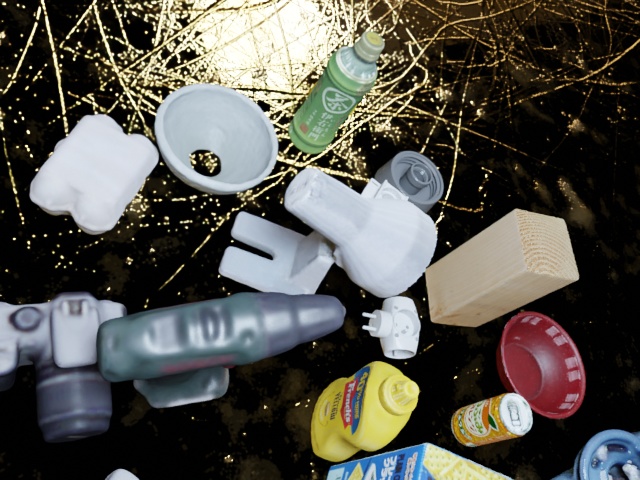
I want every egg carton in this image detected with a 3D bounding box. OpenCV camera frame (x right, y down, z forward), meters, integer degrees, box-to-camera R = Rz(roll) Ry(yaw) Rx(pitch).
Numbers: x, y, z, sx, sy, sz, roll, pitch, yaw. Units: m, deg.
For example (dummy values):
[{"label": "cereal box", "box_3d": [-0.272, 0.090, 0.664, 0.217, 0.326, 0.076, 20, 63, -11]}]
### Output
[{"label": "egg carton", "box_3d": [-0.271, -0.082, 0.697, 0.107, 0.069, 0.150, 29, 55, -11]}]

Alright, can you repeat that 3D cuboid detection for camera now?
[{"label": "camera", "box_3d": [-0.263, 0.128, 0.571, 0.143, 0.100, 0.137, -1, 66, -28]}]

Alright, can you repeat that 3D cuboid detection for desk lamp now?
[{"label": "desk lamp", "box_3d": [0.006, 0.003, 0.708, 0.204, 0.213, 0.118, 22, 57, -16]}]

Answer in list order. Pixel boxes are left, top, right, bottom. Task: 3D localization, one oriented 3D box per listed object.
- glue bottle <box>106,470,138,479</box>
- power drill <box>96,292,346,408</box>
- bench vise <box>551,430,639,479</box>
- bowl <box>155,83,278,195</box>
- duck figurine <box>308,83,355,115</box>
[{"label": "glue bottle", "box_3d": [-0.185, 0.240, 0.509, 0.037, 0.172, 0.078, 37, 54, -5]}, {"label": "power drill", "box_3d": [-0.112, 0.112, 0.592, 0.230, 0.208, 0.075, -3, 66, -29]}, {"label": "bench vise", "box_3d": [0.435, 0.294, 0.774, 0.208, 0.219, 0.121, -34, 83, -36]}, {"label": "bowl", "box_3d": [-0.146, -0.125, 0.781, 0.168, 0.074, 0.167, 12, 60, -22]}, {"label": "duck figurine", "box_3d": [0.035, -0.249, 0.933, 0.105, 0.086, 0.077, -30, 81, -35]}]
